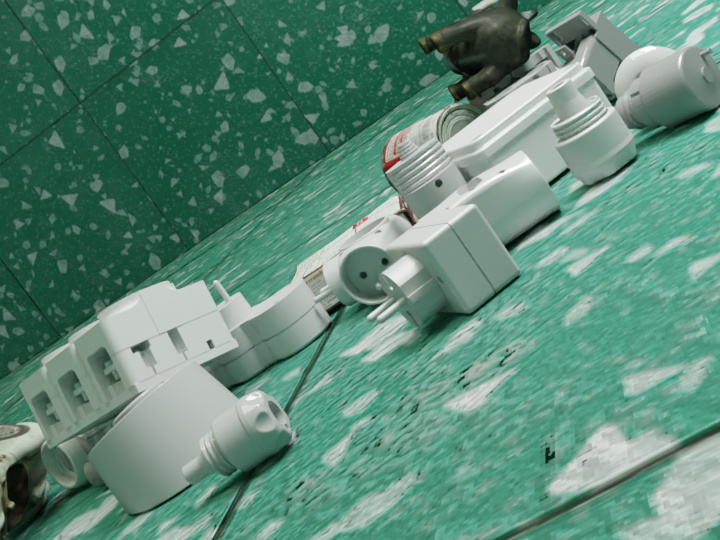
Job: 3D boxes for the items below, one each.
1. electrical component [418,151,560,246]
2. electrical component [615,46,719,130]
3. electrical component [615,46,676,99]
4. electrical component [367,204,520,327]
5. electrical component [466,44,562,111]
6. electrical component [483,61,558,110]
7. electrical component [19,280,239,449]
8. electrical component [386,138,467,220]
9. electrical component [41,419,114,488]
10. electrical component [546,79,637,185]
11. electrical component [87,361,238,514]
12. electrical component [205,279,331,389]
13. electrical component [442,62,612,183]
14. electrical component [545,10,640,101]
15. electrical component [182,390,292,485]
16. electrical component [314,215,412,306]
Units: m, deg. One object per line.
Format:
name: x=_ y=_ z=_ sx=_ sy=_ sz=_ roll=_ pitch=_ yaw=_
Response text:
electrical component: x=0.079 y=-0.037 z=0.678 sx=0.077 sy=0.043 sz=0.079 roll=-35 pitch=9 yaw=5
electrical component: x=0.184 y=-0.106 z=0.657 sx=0.040 sy=0.040 sz=0.078 roll=-42 pitch=11 yaw=-37
electrical component: x=0.197 y=-0.126 z=0.709 sx=0.048 sy=0.048 sz=0.062 roll=-31 pitch=3 yaw=29
electrical component: x=0.036 y=0.006 z=0.599 sx=0.077 sy=0.047 sz=0.066 roll=-38 pitch=9 yaw=-14
electrical component: x=0.157 y=-0.168 z=1.039 sx=0.050 sy=0.055 sz=0.089 roll=-41 pitch=10 yaw=-33
electrical component: x=0.152 y=-0.144 z=0.948 sx=0.080 sy=0.051 sz=0.080 roll=-35 pitch=9 yaw=6
electrical component: x=-0.171 y=0.066 z=0.774 sx=0.089 sy=0.061 sz=0.150 roll=-24 pitch=-5 yaw=-44
electrical component: x=0.053 y=-0.056 z=0.754 sx=0.043 sy=0.081 sz=0.043 roll=-34 pitch=9 yaw=6
electrical component: x=-0.216 y=0.140 z=0.847 sx=0.066 sy=0.048 sz=0.055 roll=-27 pitch=4 yaw=43
electrical component: x=0.138 y=-0.087 z=0.659 sx=0.043 sy=0.062 sz=0.043 roll=-34 pitch=9 yaw=6
electrical component: x=-0.119 y=0.106 z=0.677 sx=0.099 sy=0.064 sz=0.099 roll=-43 pitch=-3 yaw=-3
electrical component: x=-0.095 y=0.042 z=0.813 sx=0.138 sy=0.073 sz=0.052 roll=-31 pitch=10 yaw=29
electrical component: x=0.116 y=-0.092 z=0.786 sx=0.109 sy=0.056 sz=0.109 roll=-38 pitch=9 yaw=-14
electrical component: x=0.190 y=-0.168 z=0.877 sx=0.042 sy=0.081 sz=0.063 roll=-22 pitch=38 yaw=57
electrical component: x=-0.068 y=0.093 z=0.573 sx=0.061 sy=0.035 sz=0.035 roll=-36 pitch=8 yaw=10
electrical component: x=0.000 y=0.000 z=0.774 sx=0.079 sy=0.044 sz=0.077 roll=-32 pitch=9 yaw=20
